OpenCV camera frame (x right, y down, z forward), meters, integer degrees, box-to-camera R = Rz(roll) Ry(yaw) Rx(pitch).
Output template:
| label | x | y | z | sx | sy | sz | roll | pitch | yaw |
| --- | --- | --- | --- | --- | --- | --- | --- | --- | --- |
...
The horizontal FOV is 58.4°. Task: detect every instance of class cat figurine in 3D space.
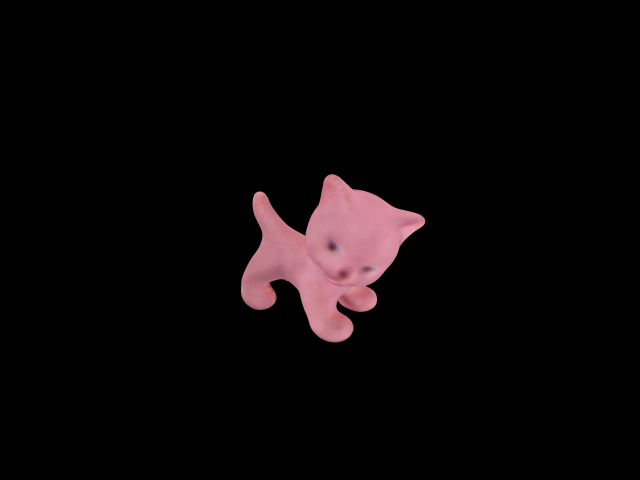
| label | x | y | z | sx | sy | sz | roll | pitch | yaw |
| --- | --- | --- | --- | --- | --- | --- | --- | --- | --- |
| cat figurine | 0.004 | 0.001 | 0.400 | 0.127 | 0.118 | 0.067 | 18 | 36 | 27 |
